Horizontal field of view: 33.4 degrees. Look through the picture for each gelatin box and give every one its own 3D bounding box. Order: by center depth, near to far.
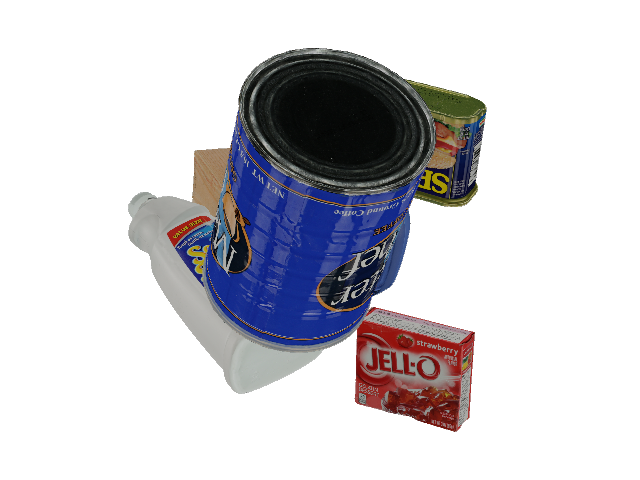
[{"bbox_3d":[0.070,0.097,0.808,0.089,0.073,0.030,12,24,28],"label":"gelatin box"}]

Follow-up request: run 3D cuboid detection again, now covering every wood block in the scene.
[{"bbox_3d":[-0.089,-0.037,1.335,0.090,0.090,0.206,-6,29,-22],"label":"wood block"}]

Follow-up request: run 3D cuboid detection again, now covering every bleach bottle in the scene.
[{"bbox_3d":[-0.105,0.029,0.952,0.102,0.068,0.251,-21,42,-31],"label":"bleach bottle"}]

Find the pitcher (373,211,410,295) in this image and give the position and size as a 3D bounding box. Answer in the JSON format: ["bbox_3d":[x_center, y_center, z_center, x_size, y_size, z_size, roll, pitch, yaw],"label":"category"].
[{"bbox_3d":[0.017,-0.002,1.197,0.145,0.243,0.149,7,40,-1],"label":"pitcher"}]

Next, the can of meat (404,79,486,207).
[{"bbox_3d":[0.090,-0.086,0.927,0.102,0.084,0.057,18,34,21],"label":"can of meat"}]

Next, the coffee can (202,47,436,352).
[{"bbox_3d":[-0.005,-0.019,0.586,0.102,0.103,0.140,0,-39,-16],"label":"coffee can"}]
